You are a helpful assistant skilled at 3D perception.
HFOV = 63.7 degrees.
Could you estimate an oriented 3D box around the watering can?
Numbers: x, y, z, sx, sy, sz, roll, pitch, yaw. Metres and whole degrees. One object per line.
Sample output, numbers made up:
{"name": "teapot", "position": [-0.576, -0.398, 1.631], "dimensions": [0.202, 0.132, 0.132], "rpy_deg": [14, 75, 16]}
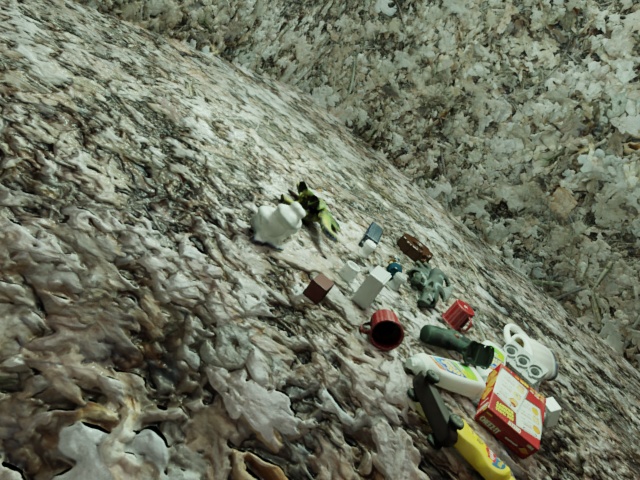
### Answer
{"name": "watering can", "position": [0.786, 0.462, 1.894], "dimensions": [0.223, 0.102, 0.356], "rpy_deg": [24, 35, -23]}

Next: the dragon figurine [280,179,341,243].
{"name": "dragon figurine", "position": [0.006, -0.094, 1.867], "dimensions": [0.241, 0.121, 0.417], "rpy_deg": [23, 24, -52]}

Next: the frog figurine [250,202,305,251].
{"name": "frog figurine", "position": [-0.121, -0.059, 1.496], "dimensions": [0.136, 0.157, 0.125], "rpy_deg": [30, 19, -18]}
